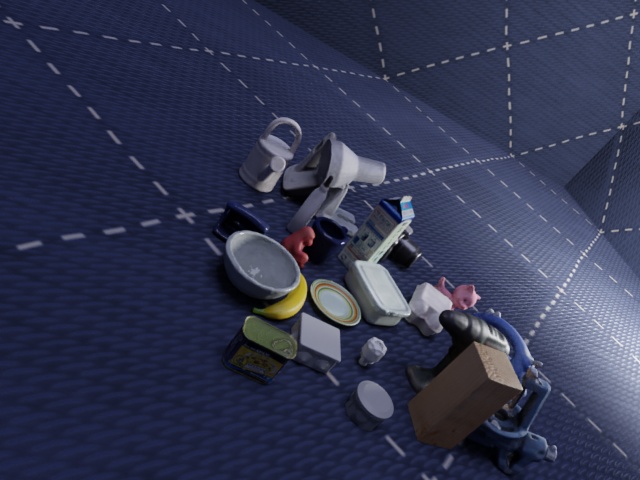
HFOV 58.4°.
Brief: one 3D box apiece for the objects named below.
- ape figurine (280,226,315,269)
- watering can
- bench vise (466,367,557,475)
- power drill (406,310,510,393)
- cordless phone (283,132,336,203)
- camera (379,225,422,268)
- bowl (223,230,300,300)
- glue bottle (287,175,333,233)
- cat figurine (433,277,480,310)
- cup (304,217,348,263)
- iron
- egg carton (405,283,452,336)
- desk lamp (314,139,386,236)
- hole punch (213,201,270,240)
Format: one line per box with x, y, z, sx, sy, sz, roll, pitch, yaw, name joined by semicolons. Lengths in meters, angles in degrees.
-0.044;0.008;1.297;0.076;0.092;0.078;31;29;-10;ape figurine
-0.115;-0.219;1.447;0.101;0.194;0.172;10;38;-40;watering can
0.401;0.354;1.154;0.208;0.219;0.121;28;30;-17;bench vise
0.281;0.239;1.201;0.230;0.208;0.075;16;34;-33;power drill
-0.020;-0.201;1.536;0.094;0.185;0.147;27;30;-19;cordless phone
0.214;0.008;1.580;0.136;0.100;0.143;43;29;11;camera
-0.127;0.063;1.143;0.168;0.074;0.167;28;30;-17;bowl
-0.016;-0.089;1.389;0.037;0.173;0.078;37;28;1;glue bottle
0.357;0.147;1.519;0.128;0.117;0.067;35;28;-4;cat figurine
0.013;0.005;1.364;0.091;0.095;0.118;48;30;19;cup
0.435;0.257;1.418;0.119;0.141;0.257;13;37;-37;iron
0.271;0.173;1.434;0.107;0.069;0.150;38;28;2;egg carton
0.062;-0.144;1.515;0.204;0.213;0.117;23;31;-24;desk lamp
-0.162;-0.042;1.240;0.109;0.091;0.101;34;28;-5;hole punch
